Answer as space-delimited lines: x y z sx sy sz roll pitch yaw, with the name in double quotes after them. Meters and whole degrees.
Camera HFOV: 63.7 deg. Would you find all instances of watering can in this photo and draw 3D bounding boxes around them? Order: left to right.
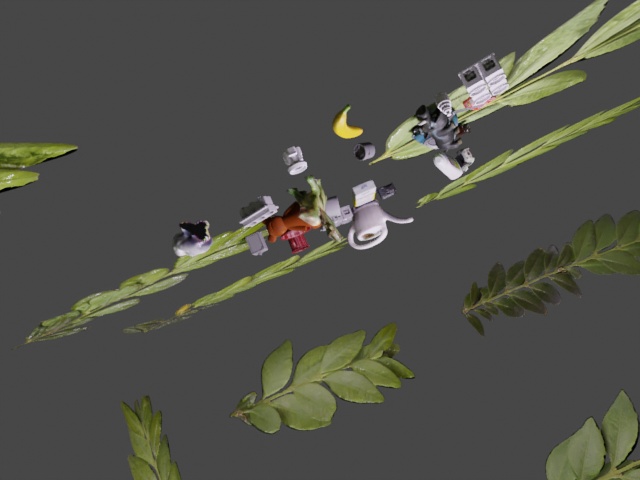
0.263 -0.094 2.396 0.344 0.229 0.103 -29 149 28 "watering can"

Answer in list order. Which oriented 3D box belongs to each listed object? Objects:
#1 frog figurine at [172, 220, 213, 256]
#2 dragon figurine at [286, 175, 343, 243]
-0.436 0.014 1.713 0.156 0.123 0.139 -47 176 37 "frog figurine"
0.006 -0.091 1.809 0.121 0.245 0.409 -32 165 16 "dragon figurine"
